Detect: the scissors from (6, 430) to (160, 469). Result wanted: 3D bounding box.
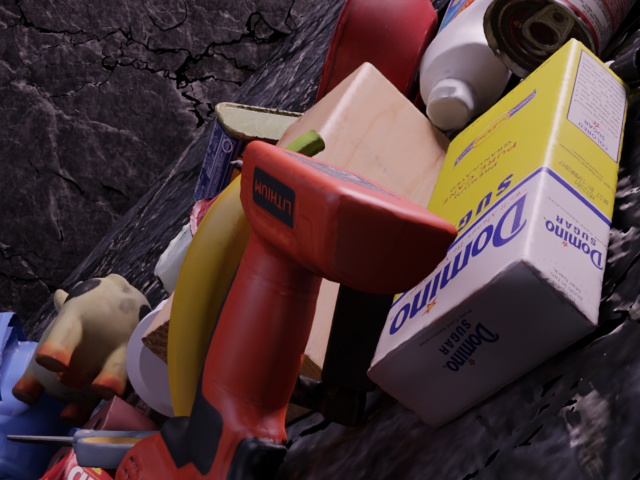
[{"bbox_3d":[-0.137,0.116,0.601,0.202,0.016,0.096,-6,-8,30],"label":"scissors"}]

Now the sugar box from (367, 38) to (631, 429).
[{"bbox_3d":[0.082,-0.009,0.467,0.093,0.048,0.176,-42,12,38],"label":"sugar box"}]

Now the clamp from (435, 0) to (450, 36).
[{"bbox_3d":[0.088,-0.162,0.923,0.120,0.039,0.172,-55,14,-32],"label":"clamp"}]

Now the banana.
[{"bbox_3d":[-0.039,0.046,0.496,0.037,0.069,0.198,43,129,47],"label":"banana"}]

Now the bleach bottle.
[{"bbox_3d":[0.130,-0.168,0.749,0.103,0.068,0.250,-38,18,47],"label":"bleach bottle"}]

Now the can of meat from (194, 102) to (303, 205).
[{"bbox_3d":[-0.044,-0.057,0.860,0.057,0.101,0.084,56,133,49],"label":"can of meat"}]

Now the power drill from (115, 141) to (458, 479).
[{"bbox_3d":[-0.017,0.067,0.390,0.185,0.057,0.188,38,107,61],"label":"power drill"}]

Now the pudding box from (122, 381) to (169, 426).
[{"bbox_3d":[-0.125,0.110,0.835,0.113,0.039,0.090,-54,13,-24],"label":"pudding box"}]

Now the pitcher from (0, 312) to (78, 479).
[{"bbox_3d":[-0.271,0.175,0.910,0.145,0.149,0.243,-47,16,4],"label":"pitcher"}]

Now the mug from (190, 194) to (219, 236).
[{"bbox_3d":[-0.030,-0.017,0.794,0.082,0.093,0.117,-36,0,28],"label":"mug"}]

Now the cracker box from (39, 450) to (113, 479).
[{"bbox_3d":[-0.199,0.245,0.611,0.164,0.072,0.213,-41,14,27],"label":"cracker box"}]

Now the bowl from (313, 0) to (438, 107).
[{"bbox_3d":[0.045,-0.127,0.771,0.162,0.055,0.162,20,-91,-82],"label":"bowl"}]

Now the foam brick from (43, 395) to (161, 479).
[{"bbox_3d":[-0.153,0.159,0.751,0.078,0.051,0.053,-44,13,20],"label":"foam brick"}]

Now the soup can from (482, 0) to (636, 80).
[{"bbox_3d":[0.147,-0.146,0.609,0.102,0.068,0.069,-53,13,-25],"label":"soup can"}]

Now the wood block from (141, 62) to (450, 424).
[{"bbox_3d":[-0.004,0.001,0.631,0.091,0.090,0.205,-36,17,45],"label":"wood block"}]

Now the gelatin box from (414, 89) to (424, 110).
[{"bbox_3d":[0.042,-0.089,0.880,0.073,0.030,0.089,-57,14,-30],"label":"gelatin box"}]

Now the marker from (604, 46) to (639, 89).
[{"bbox_3d":[0.135,-0.077,0.552,0.020,0.020,0.121,-53,13,-19],"label":"marker"}]
